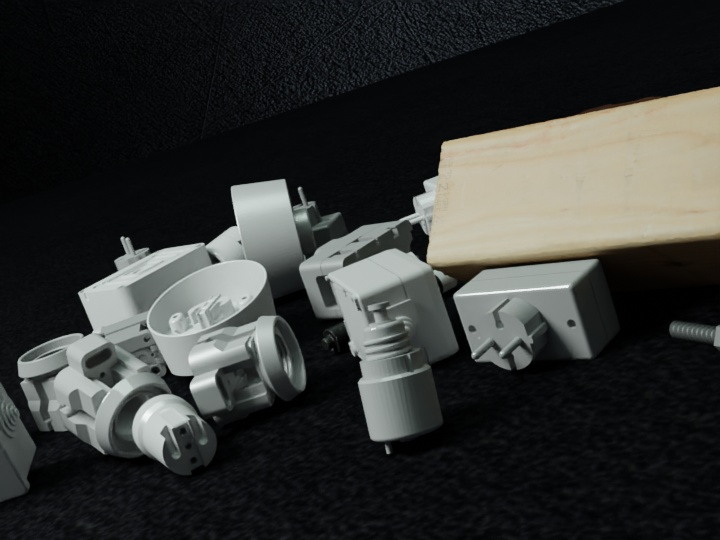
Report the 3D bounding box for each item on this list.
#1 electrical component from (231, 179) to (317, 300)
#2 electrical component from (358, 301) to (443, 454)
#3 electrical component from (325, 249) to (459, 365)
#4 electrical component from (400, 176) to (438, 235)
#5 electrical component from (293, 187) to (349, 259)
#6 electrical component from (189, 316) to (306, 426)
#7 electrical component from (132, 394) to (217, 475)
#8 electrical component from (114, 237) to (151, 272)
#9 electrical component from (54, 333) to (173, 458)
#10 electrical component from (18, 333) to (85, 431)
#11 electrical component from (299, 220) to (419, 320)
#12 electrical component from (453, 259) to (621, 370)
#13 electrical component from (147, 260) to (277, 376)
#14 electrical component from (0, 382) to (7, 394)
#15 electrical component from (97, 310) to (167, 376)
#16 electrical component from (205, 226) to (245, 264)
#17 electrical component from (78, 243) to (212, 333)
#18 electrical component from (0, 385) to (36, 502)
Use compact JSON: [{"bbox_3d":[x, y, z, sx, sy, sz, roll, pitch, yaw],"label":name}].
[{"bbox_3d":[-0.072,-0.029,0.956,0.060,0.108,0.108,-14,14,-2],"label":"electrical component"},{"bbox_3d":[0.018,0.056,0.574,0.040,0.078,0.040,-13,1,0],"label":"electrical component"},{"bbox_3d":[0.025,0.027,0.694,0.061,0.061,0.096,-22,14,-11],"label":"electrical component"},{"bbox_3d":[0.073,-0.055,0.977,0.077,0.047,0.066,-21,14,-8],"label":"electrical component"},{"bbox_3d":[-0.054,-0.041,1.030,0.066,0.076,0.047,-14,15,20],"label":"electrical component"},{"bbox_3d":[-0.071,0.063,0.698,0.057,0.058,0.078,-19,13,12],"label":"electrical component"},{"bbox_3d":[-0.111,0.100,0.648,0.040,0.040,0.046,-26,21,-24],"label":"electrical component"},{"bbox_3d":[-0.227,0.001,1.100,0.047,0.075,0.083,-25,15,-23],"label":"electrical component"},{"bbox_3d":[-0.157,0.087,0.697,0.057,0.078,0.058,23,40,39],"label":"electrical component"},{"bbox_3d":[-0.225,0.085,0.819,0.078,0.057,0.058,-7,18,40],"label":"electrical component"},{"bbox_3d":[0.000,0.000,0.856,0.056,0.050,0.089,-6,19,43],"label":"electrical component"},{"bbox_3d":[0.092,0.033,0.620,0.083,0.047,0.076,-6,20,42],"label":"electrical component"},{"bbox_3d":[-0.112,0.038,0.829,0.099,0.064,0.099,-17,14,4],"label":"electrical component"},{"bbox_3d":[-0.295,0.109,0.776,0.051,0.080,0.080,-19,13,24],"label":"electrical component"},{"bbox_3d":[-0.181,0.065,0.868,0.081,0.042,0.064,-21,17,-4],"label":"electrical component"},{"bbox_3d":[-0.128,-0.008,1.052,0.055,0.055,0.047,-6,23,43],"label":"electrical component"},{"bbox_3d":[-0.194,0.024,1.008,0.078,0.057,0.113,-6,19,42],"label":"electrical component"},{"bbox_3d":[-0.270,0.110,0.699,0.100,0.099,0.048,-18,27,4],"label":"electrical component"}]
